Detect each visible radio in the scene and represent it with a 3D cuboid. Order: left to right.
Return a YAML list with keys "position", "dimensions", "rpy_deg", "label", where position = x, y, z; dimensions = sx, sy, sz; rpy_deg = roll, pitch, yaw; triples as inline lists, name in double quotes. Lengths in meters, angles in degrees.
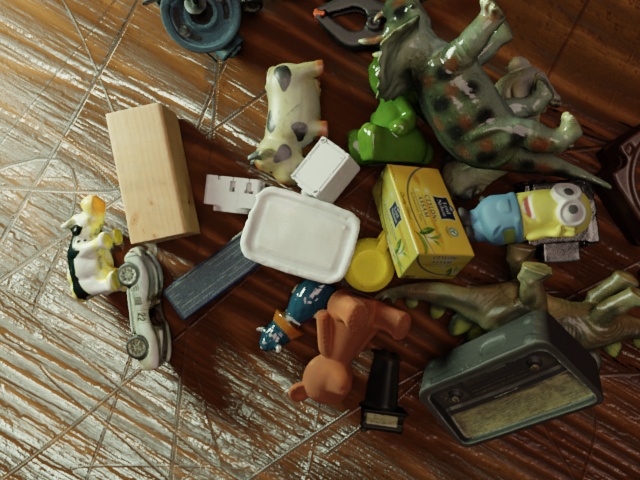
- position: [0.266, 0.204, 0.777]
  dimensions: [0.229, 0.073, 0.131]
  rpy_deg: [-36, 103, 32]
  label: "radio"

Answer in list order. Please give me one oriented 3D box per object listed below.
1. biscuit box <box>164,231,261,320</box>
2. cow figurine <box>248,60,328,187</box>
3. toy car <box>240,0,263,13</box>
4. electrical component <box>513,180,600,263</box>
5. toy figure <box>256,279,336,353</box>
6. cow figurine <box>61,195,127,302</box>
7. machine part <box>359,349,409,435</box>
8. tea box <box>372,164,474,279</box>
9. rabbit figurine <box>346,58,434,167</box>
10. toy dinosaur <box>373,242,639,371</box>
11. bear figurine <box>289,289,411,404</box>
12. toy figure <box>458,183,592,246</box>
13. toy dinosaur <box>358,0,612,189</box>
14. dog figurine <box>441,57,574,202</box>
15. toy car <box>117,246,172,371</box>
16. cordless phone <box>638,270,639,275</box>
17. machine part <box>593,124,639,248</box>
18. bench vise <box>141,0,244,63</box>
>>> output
- position: [-0.156, 0.047, 0.878]
  dimensions: [0.203, 0.059, 0.063]
  rpy_deg: [-36, 90, 2]
  label: "biscuit box"
- position: [-0.052, -0.183, 0.861]
  dimensions: [0.127, 0.085, 0.194]
  rpy_deg: [-2, 93, -3]
  label: "cow figurine"
- position: [-0.053, -0.425, 0.875]
  dimensions: [0.202, 0.053, 0.089]
  rpy_deg: [-12, 85, -1]
  label: "toy car"
- position: [0.375, -0.031, 0.854]
  dimensions: [0.115, 0.058, 0.134]
  rpy_deg: [-6, 90, 5]
  label: "electrical component"
- position: [-0.038, 0.122, 0.874]
  dimensions: [0.154, 0.064, 0.057]
  rpy_deg: [-48, 126, 7]
  label: "toy figure"
- position: [-0.381, 0.014, 0.888]
  dimensions: [0.098, 0.068, 0.167]
  rpy_deg: [-15, 89, 9]
  label: "cow figurine"
- position: [0.105, 0.248, 0.879]
  dimensions: [0.084, 0.039, 0.138]
  rpy_deg: [3, 92, 11]
  label: "machine part"
- position: [0.149, -0.028, 0.806]
  dimensions: [0.098, 0.068, 0.170]
  rpy_deg: [1, 53, -22]
  label: "tea box"
- position: [0.124, -0.202, 0.833]
  dimensions: [0.159, 0.121, 0.170]
  rpy_deg: [-1, 93, -3]
  label: "rabbit figurine"
- position: [0.305, 0.112, 0.812]
  dimensions: [0.472, 0.105, 0.198]
  rpy_deg: [16, 113, 16]
  label: "toy dinosaur"
- position: [0.037, 0.179, 0.829]
  dimensions: [0.120, 0.132, 0.195]
  rpy_deg: [19, 91, -28]
  label: "bear figurine"
- position: [0.301, -0.036, 0.793]
  dimensions: [0.180, 0.089, 0.082]
  rpy_deg: [-11, 91, 18]
  label: "toy figure"
- position: [0.214, -0.180, 0.739]
  dimensions: [0.192, 0.131, 0.404]
  rpy_deg: [-34, 97, 27]
  label: "toy dinosaur"
- position: [0.260, -0.166, 0.827]
  dimensions: [0.191, 0.121, 0.172]
  rpy_deg: [-23, 89, 4]
  label: "dog figurine"
- position: [-0.283, 0.111, 0.878]
  dimensions: [0.056, 0.073, 0.201]
  rpy_deg: [-7, 90, 6]
  label: "toy car"
- position: [0.575, 0.059, 0.782]
  dimensions: [0.147, 0.184, 0.088]
  rpy_deg: [-28, 85, 3]
  label: "cordless phone"
- position: [0.553, -0.094, 0.831]
  dimensions: [0.201, 0.087, 0.201]
  rpy_deg: [-32, 89, 4]
  label: "machine part"
- position: [-0.202, -0.372, 0.800]
  dimensions: [0.129, 0.241, 0.223]
  rpy_deg: [-35, 105, -1]
  label: "bench vise"
